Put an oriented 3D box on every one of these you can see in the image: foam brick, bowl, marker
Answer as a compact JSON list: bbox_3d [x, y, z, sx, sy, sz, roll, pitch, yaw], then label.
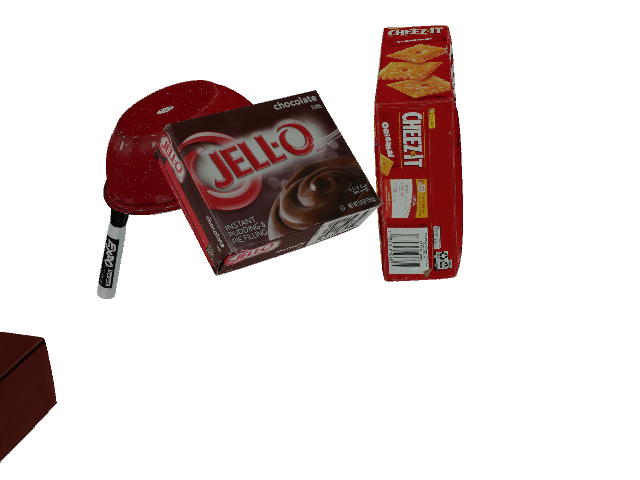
[{"bbox_3d":[-0.214,0.100,0.679,0.053,0.051,0.078,6,29,22],"label":"foam brick"},{"bbox_3d":[-0.120,-0.089,0.902,0.162,0.055,0.162,-16,32,10],"label":"bowl"},{"bbox_3d":[-0.206,0.008,1.063,0.020,0.121,0.020,12,36,-9],"label":"marker"}]

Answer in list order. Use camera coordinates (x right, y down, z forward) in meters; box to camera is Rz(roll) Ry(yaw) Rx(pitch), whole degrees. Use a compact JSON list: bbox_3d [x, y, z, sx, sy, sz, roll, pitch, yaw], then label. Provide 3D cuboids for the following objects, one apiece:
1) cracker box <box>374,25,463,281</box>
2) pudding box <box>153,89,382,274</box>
[{"bbox_3d":[0.090,-0.085,0.958,0.072,0.164,0.213,-1,27,7],"label":"cracker box"},{"bbox_3d":[-0.032,-0.038,0.651,0.113,0.090,0.039,-17,-20,-34],"label":"pudding box"}]
